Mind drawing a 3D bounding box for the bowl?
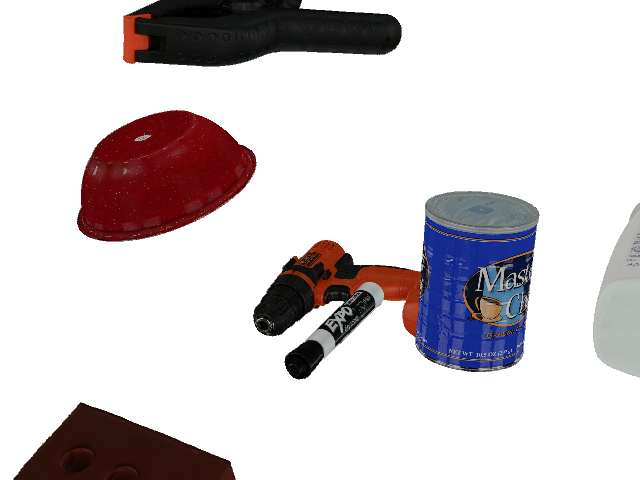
[{"bbox_3d":[-0.138,-0.064,0.896,0.162,0.055,0.162,-15,29,8],"label":"bowl"}]

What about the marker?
[{"bbox_3d":[0.010,0.058,0.701,0.020,0.020,0.120,0,21,28],"label":"marker"}]

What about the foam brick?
[{"bbox_3d":[-0.078,0.112,0.436,0.078,0.051,0.053,16,43,22],"label":"foam brick"}]

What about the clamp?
[{"bbox_3d":[-0.048,-0.138,0.669,0.171,0.039,0.120,-7,22,-27],"label":"clamp"}]

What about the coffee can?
[{"bbox_3d":[0.143,0.036,0.987,0.103,0.140,0.103,2,20,-1],"label":"coffee can"}]

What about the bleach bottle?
[{"bbox_3d":[0.252,0.016,0.725,0.103,0.068,0.250,9,22,21],"label":"bleach bottle"}]

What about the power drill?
[{"bbox_3d":[0.039,0.060,1.153,0.188,0.057,0.184,9,29,22],"label":"power drill"}]
